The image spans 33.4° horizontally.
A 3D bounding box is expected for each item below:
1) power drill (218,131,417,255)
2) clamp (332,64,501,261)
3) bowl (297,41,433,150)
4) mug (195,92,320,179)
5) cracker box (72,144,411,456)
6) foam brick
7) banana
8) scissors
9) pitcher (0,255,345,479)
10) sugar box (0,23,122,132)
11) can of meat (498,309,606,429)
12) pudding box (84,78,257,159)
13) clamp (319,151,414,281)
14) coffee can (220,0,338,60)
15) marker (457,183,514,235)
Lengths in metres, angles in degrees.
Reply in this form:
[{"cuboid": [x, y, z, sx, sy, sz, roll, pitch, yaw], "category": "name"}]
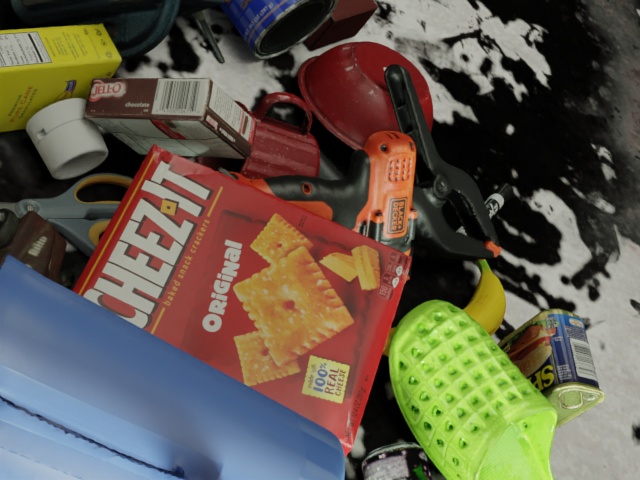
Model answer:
[{"cuboid": [-0.006, 0.001, 0.918, 0.187, 0.184, 0.057, -8, 25, -25], "category": "power drill"}, {"cuboid": [0.104, -0.058, 1.029, 0.209, 0.036, 0.164, 37, 61, -28], "category": "clamp"}, {"cuboid": [0.059, -0.153, 1.090, 0.162, 0.055, 0.162, 22, 38, -19], "category": "bowl"}, {"cuboid": [-0.048, -0.079, 0.948, 0.081, 0.117, 0.093, 14, 26, -34], "category": "mug"}, {"cuboid": [-0.057, 0.046, 0.760, 0.213, 0.072, 0.164, 24, 57, -3], "category": "cracker box"}, {"cuboid": [0.013, -0.246, 1.143, 0.078, 0.053, 0.051, -27, 78, -44], "category": "foam brick"}, {"cuboid": [0.127, 0.078, 1.021, 0.070, 0.037, 0.197, 34, 39, 22], "category": "banana"}, {"cuboid": [-0.216, -0.007, 0.844, 0.201, 0.016, 0.096, -16, 71, -41], "category": "scissors"}, {"cuboid": [-0.109, 0.120, 0.625, 0.242, 0.145, 0.149, 27, 40, -13], "category": "pitcher"}, {"cuboid": [-0.254, -0.123, 0.843, 0.175, 0.093, 0.048, -18, 72, -41], "category": "sugar box"}, {"cuboid": [0.211, 0.124, 1.001, 0.057, 0.102, 0.084, 16, 51, -27], "category": "can of meat"}, {"cuboid": [-0.121, -0.099, 0.873, 0.090, 0.114, 0.039, 36, 63, -63], "category": "pudding box"}, {"cuboid": [0.051, -0.030, 1.037, 0.120, 0.039, 0.171, -13, 70, -38], "category": "clamp"}, {"cuboid": [-0.062, -0.268, 1.070, 0.102, 0.103, 0.140, -27, 78, -43], "category": "coffee can"}, {"cuboid": [0.176, -0.028, 1.137, 0.020, 0.020, 0.120, 47, 45, 1], "category": "marker"}]
